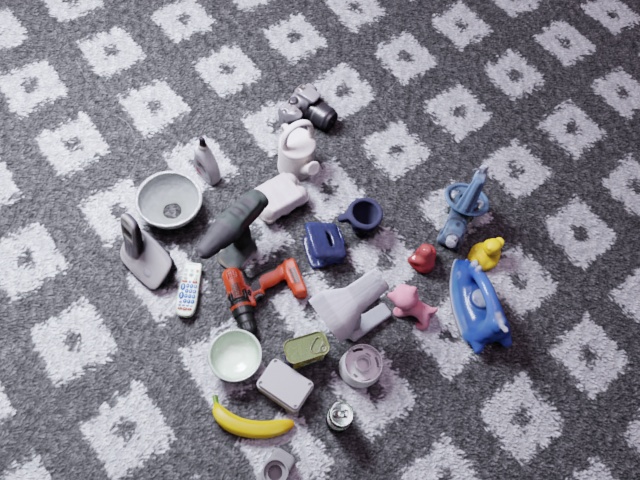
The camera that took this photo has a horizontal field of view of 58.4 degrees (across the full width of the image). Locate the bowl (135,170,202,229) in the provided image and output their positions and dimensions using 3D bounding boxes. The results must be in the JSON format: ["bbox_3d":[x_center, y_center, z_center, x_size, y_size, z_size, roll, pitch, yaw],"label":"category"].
[{"bbox_3d":[-0.383,-0.091,1.471,0.167,0.075,0.167,2,64,-4],"label":"bowl"}]

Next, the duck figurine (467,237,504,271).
[{"bbox_3d":[0.435,0.030,1.485,0.105,0.086,0.077,-33,71,-19],"label":"duck figurine"}]

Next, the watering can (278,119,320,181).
[{"bbox_3d":[-0.055,-0.242,1.510,0.172,0.194,0.101,38,67,13],"label":"watering can"}]

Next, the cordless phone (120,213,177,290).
[{"bbox_3d":[-0.415,0.023,1.350,0.147,0.185,0.094,39,67,13],"label":"cordless phone"}]

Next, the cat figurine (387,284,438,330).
[{"bbox_3d":[0.225,0.152,1.387,0.127,0.118,0.067,26,64,7],"label":"cat figurine"}]

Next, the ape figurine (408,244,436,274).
[{"bbox_3d":[0.265,0.040,1.461,0.078,0.092,0.076,-10,65,-10],"label":"ape figurine"}]

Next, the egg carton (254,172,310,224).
[{"bbox_3d":[-0.109,-0.111,1.510,0.150,0.069,0.107,-33,71,-19],"label":"egg carton"}]

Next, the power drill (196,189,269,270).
[{"bbox_3d":[-0.206,-0.007,1.372,0.075,0.208,0.230,31,65,10],"label":"power drill"}]

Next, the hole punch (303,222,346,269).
[{"bbox_3d":[0.013,0.005,1.453,0.101,0.091,0.108,-13,66,-11],"label":"hole punch"}]

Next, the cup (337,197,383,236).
[{"bbox_3d":[0.099,-0.048,1.486,0.118,0.095,0.091,-10,65,-10],"label":"cup"}]

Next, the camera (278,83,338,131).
[{"bbox_3d":[-0.028,-0.366,1.626,0.136,0.101,0.143,36,66,12],"label":"camera"}]

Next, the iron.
[{"bbox_3d":[0.390,0.137,1.398,0.119,0.141,0.258,-11,66,-10],"label":"iron"}]

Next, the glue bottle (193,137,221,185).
[{"bbox_3d":[-0.298,-0.214,1.484,0.078,0.173,0.037,40,67,14],"label":"glue bottle"}]

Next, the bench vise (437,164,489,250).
[{"bbox_3d":[0.381,-0.080,1.459,0.121,0.220,0.207,6,63,-2],"label":"bench vise"}]

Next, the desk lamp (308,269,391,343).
[{"bbox_3d":[0.074,0.154,1.318,0.203,0.213,0.117,-32,71,-19],"label":"desk lamp"}]
